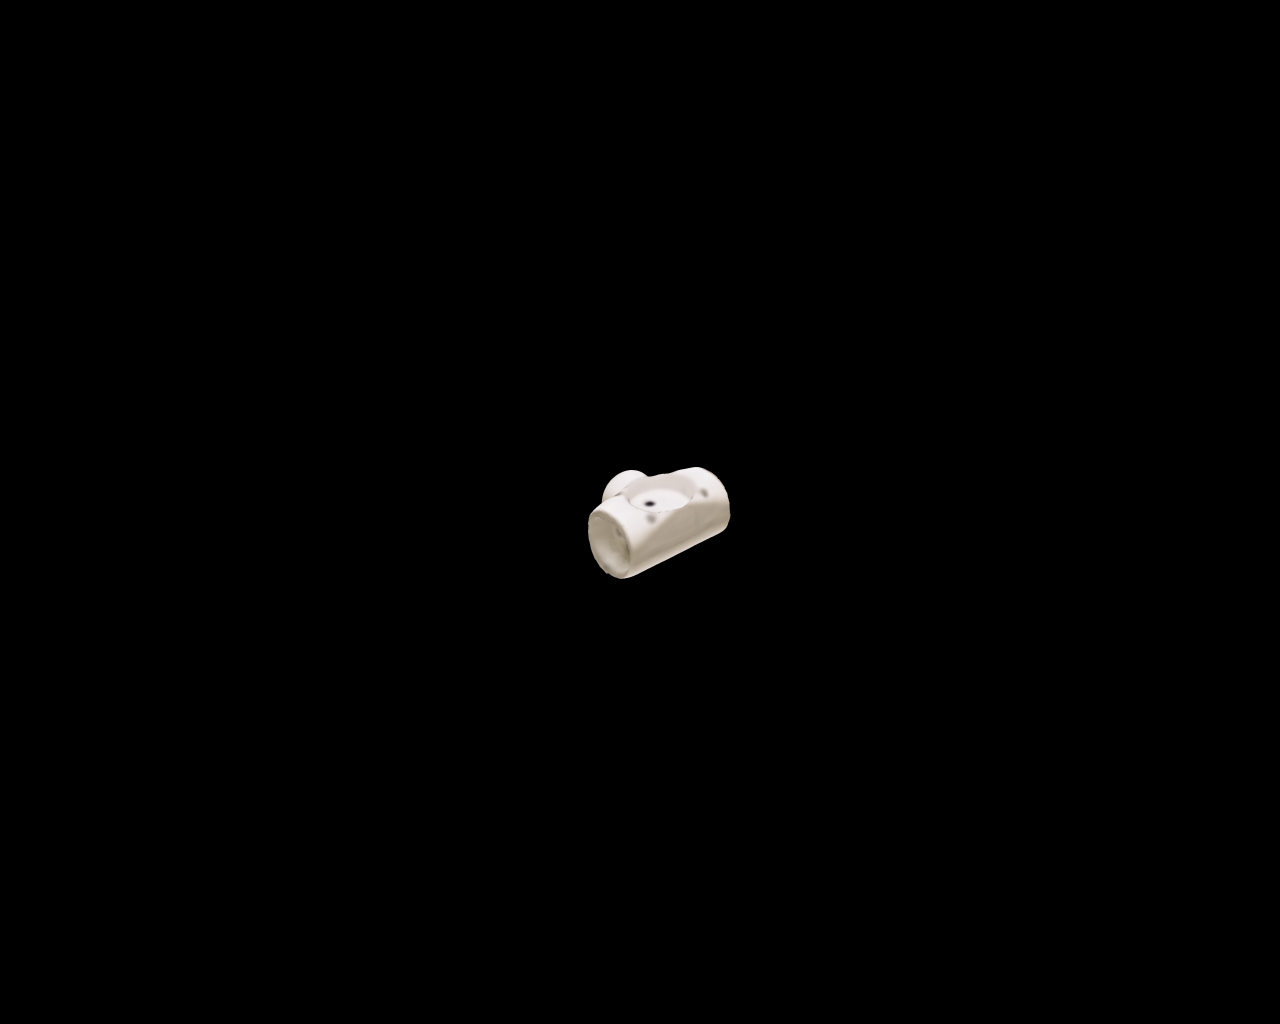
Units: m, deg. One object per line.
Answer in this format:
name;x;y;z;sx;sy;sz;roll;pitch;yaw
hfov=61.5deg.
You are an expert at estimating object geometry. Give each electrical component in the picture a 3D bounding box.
electrical component;0.001;-0.003;0.650;0.077;0.044;0.079;-24;41;-31
